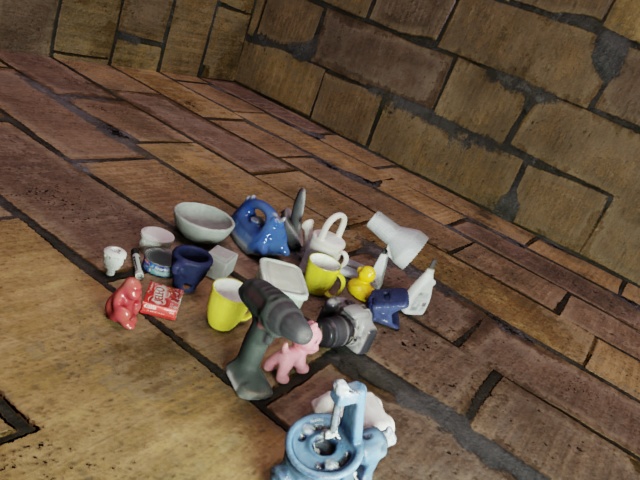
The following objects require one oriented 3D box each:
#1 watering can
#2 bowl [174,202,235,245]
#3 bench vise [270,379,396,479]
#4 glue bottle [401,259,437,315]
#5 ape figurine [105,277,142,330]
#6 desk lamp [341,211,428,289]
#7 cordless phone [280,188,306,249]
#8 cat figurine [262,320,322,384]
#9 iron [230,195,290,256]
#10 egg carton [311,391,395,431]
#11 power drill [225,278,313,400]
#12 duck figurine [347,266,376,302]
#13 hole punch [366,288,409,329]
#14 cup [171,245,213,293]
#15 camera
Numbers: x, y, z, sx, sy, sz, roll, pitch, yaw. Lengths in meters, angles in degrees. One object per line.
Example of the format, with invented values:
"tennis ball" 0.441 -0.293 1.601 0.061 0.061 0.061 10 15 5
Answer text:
"watering can" 0.013 0.006 1.595 0.172 0.194 0.101 26 22 12
"bowl" -0.318 -0.035 1.543 0.167 0.075 0.167 19 21 -7
"bench vise" 0.036 0.294 0.891 0.121 0.220 0.208 35 25 31
"glue bottle" 0.285 0.129 1.589 0.078 0.173 0.037 8 25 -31
"ape figurine" -0.372 0.115 1.109 0.076 0.092 0.078 28 22 16
"desk lamp" 0.184 0.035 1.661 0.203 0.213 0.118 25 21 8
"cordless phone" -0.070 -0.079 1.732 0.094 0.185 0.147 17 22 -12
"cat figurine" -0.044 0.212 1.153 0.067 0.118 0.128 32 24 25
"iron" -0.179 -0.055 1.630 0.119 0.141 0.257 1 29 -42
"egg carton" 0.060 0.328 1.038 0.151 0.069 0.107 9 24 -29
"power drill" -0.099 0.183 1.045 0.076 0.208 0.228 6 26 -34
"duck figurine" 0.127 0.116 1.590 0.078 0.086 0.104 8 25 -32
"hole punch" 0.176 0.168 1.504 0.101 0.091 0.108 20 21 -4
"cup" -0.299 0.074 1.272 0.091 0.095 0.118 26 22 11
"camera" 0.044 0.189 1.313 0.137 0.101 0.142 -1 31 -45
